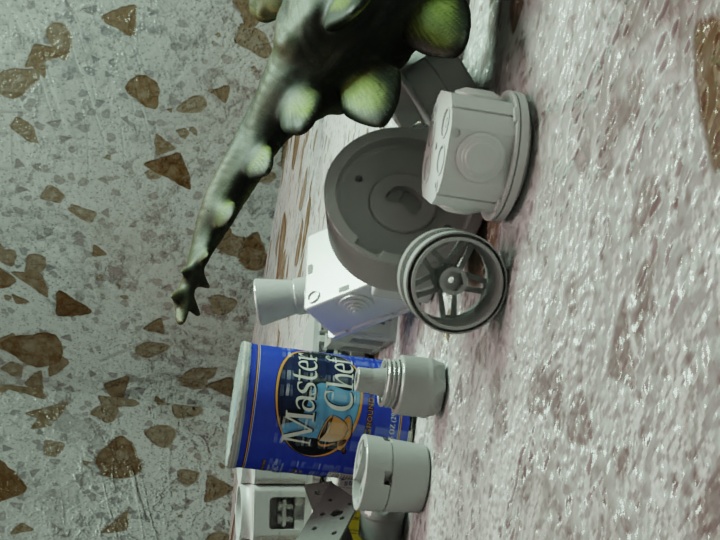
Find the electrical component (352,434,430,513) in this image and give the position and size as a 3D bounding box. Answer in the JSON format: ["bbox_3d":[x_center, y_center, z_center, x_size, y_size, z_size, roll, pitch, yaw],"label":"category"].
[{"bbox_3d":[0.023,0.150,0.787,0.055,0.047,0.055,-172,90,-82],"label":"electrical component"}]

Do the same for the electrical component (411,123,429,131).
[{"bbox_3d":[0.045,-0.083,0.863,0.045,0.045,0.055,-92,13,-51],"label":"electrical component"}]

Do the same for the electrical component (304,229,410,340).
[{"bbox_3d":[0.000,0.000,0.917,0.048,0.100,0.099,45,-147,-40],"label":"electrical component"}]

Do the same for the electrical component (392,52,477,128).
[{"bbox_3d":[0.037,-0.129,0.805,0.052,0.074,0.138,58,-179,-15],"label":"electrical component"}]

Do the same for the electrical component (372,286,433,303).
[{"bbox_3d":[0.040,-0.023,0.832,0.076,0.047,0.065,109,166,-53],"label":"electrical component"}]

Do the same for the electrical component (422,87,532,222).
[{"bbox_3d":[0.070,-0.071,0.654,0.080,0.051,0.080,-172,90,-82],"label":"electrical component"}]

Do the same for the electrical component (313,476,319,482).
[{"bbox_3d":[-0.050,0.184,1.205,0.089,0.062,0.150,-90,12,-45],"label":"electrical component"}]

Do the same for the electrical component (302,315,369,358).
[{"bbox_3d":[-0.025,0.111,1.104,0.089,0.062,0.150,109,167,-53],"label":"electrical component"}]

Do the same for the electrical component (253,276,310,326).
[{"bbox_3d":[-0.063,0.025,0.995,0.044,0.065,0.044,-8,-90,-90],"label":"electrical component"}]

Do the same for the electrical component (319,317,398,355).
[{"bbox_3d":[0.003,-0.019,1.039,0.105,0.060,0.186,131,146,-75],"label":"electrical component"}]

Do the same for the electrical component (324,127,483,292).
[{"bbox_3d":[0.028,-0.036,0.738,0.060,0.108,0.108,100,174,-62],"label":"electrical component"}]

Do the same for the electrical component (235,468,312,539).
[{"bbox_3d":[-0.083,0.225,1.006,0.089,0.062,0.150,144,128,-75],"label":"electrical component"}]

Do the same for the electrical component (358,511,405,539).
[{"bbox_3d":[0.015,0.206,0.832,0.035,0.035,0.061,-147,62,-81],"label":"electrical component"}]

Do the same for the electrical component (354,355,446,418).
[{"bbox_3d":[0.028,0.081,0.765,0.043,0.062,0.043,-172,90,-82],"label":"electrical component"}]
